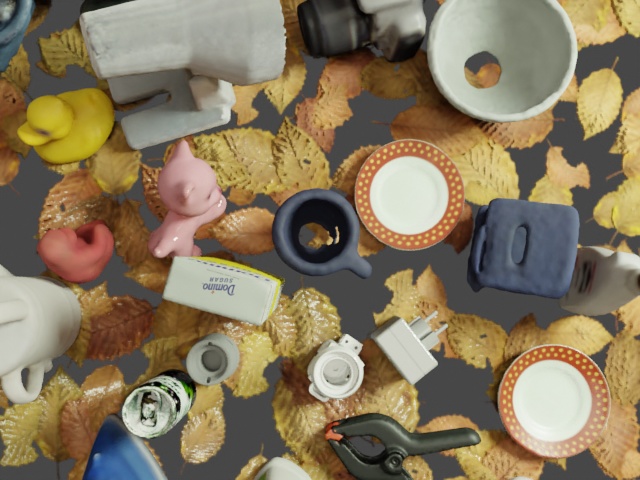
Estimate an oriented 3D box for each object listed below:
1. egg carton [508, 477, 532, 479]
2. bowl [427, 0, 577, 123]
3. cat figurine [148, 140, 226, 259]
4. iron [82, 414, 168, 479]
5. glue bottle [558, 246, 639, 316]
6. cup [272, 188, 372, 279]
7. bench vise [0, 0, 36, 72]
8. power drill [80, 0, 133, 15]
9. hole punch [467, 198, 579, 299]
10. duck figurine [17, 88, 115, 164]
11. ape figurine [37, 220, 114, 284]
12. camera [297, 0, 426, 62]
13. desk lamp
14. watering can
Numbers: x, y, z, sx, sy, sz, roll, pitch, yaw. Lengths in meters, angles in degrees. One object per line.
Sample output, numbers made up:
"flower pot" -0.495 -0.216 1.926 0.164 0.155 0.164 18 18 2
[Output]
"egg carton" 0.238 0.340 0.628 0.150 0.069 0.107 43 86 1
"bowl" 0.200 -0.209 0.662 0.167 0.074 0.167 0 86 -2
"cat figurine" -0.148 -0.036 0.617 0.067 0.117 0.128 23 86 0
"iron" -0.210 0.319 0.579 0.118 0.141 0.258 -13 87 -2
"glue bottle" 0.305 0.043 0.599 0.037 0.173 0.078 10 86 -1
"cup" 0.006 0.002 0.631 0.118 0.095 0.092 37 86 1
"bench vise" -0.348 -0.298 0.578 0.121 0.219 0.207 11 86 -1
"power drill" -0.234 -0.284 0.586 0.075 0.208 0.230 43 86 2
"hole punch" 0.223 0.011 0.639 0.101 0.091 0.109 10 86 -1
"duck figurine" -0.285 -0.135 0.635 0.104 0.086 0.077 -37 88 -4
"ape figurine" -0.272 0.009 0.623 0.078 0.092 0.076 6 86 -1
"camera" 0.041 -0.274 0.648 0.137 0.100 0.143 -17 87 -3
"desk lamp" -0.136 -0.183 0.580 0.203 0.213 0.118 -19 87 -3
"watering can" -0.327 0.079 0.565 0.101 0.194 0.173 -45 88 -4
